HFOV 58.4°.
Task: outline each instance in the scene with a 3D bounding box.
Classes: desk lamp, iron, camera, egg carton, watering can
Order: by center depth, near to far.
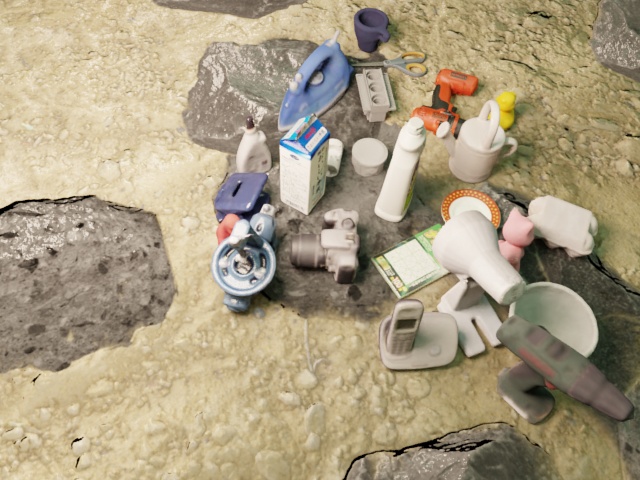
[{"bbox_3d":[0.292,0.078,1.058,0.118,0.213,0.203,-20,62,-15],"label":"desk lamp"},{"bbox_3d":[0.011,0.004,1.151,0.137,0.101,0.143,2,58,-2],"label":"camera"},{"bbox_3d":[0.513,-0.029,1.222,0.150,0.069,0.107,22,60,10],"label":"egg carton"},{"bbox_3d":[0.346,-0.221,1.255,0.173,0.194,0.101,-12,60,-11],"label":"watering can"},{"bbox_3d":[-0.020,-0.381,1.360,0.118,0.141,0.259,30,61,14],"label":"iron"}]

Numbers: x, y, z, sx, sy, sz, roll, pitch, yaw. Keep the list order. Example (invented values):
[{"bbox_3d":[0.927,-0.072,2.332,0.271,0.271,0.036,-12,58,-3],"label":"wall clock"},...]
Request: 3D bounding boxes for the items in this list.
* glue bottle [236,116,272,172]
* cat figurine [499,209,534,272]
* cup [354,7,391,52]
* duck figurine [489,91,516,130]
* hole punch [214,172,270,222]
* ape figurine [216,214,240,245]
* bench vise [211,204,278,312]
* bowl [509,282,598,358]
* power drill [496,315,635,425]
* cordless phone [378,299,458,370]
[{"bbox_3d":[-0.144,-0.202,1.224,0.078,0.173,0.037,-24,63,-17],"label":"glue bottle"},{"bbox_3d":[0.398,0.007,1.164,0.067,0.118,0.128,18,59,8],"label":"cat figurine"},{"bbox_3d":[0.138,-0.532,1.490,0.092,0.095,0.117,-33,66,-21],"label":"cup"},{"bbox_3d":[0.439,-0.317,1.383,0.077,0.086,0.105,36,63,17],"label":"duck figurine"},{"bbox_3d":[-0.166,-0.092,1.204,0.101,0.091,0.109,17,59,7],"label":"hole punch"},{"bbox_3d":[-0.177,-0.018,1.157,0.078,0.092,0.076,-32,65,-21],"label":"ape figurine"},{"bbox_3d":[-0.142,0.005,1.071,0.121,0.220,0.207,1,59,-3],"label":"bench vise"},{"bbox_3d":[0.433,0.169,1.093,0.167,0.075,0.167,2,59,-3],"label":"bowl"},{"bbox_3d":[0.387,0.237,0.970,0.076,0.208,0.229,-38,68,-23],"label":"power drill"},{"bbox_3d":[0.182,0.159,1.019,0.147,0.185,0.094,-5,59,-6],"label":"cordless phone"}]
